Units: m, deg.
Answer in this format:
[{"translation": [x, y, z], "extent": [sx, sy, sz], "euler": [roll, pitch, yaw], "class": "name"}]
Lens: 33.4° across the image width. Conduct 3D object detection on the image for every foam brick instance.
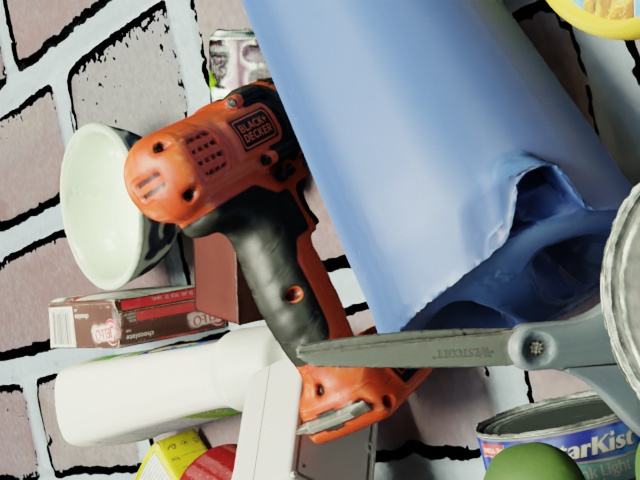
[{"translation": [-0.049, 0.010, 0.702], "extent": [0.051, 0.052, 0.078], "euler": [11, 107, 49], "class": "foam brick"}]

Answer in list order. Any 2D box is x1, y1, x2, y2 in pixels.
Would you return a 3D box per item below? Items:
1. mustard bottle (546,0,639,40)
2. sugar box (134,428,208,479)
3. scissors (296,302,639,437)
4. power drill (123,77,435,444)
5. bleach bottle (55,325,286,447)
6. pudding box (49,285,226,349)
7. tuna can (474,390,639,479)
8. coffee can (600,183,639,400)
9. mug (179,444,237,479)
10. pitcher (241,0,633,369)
[{"translation": [0.142, -0.132, 0.436], "extent": [0.192, 0.058, 0.096], "euler": [5, 101, 50], "class": "mustard bottle"}, {"translation": [-0.079, 0.238, 0.791], "extent": [0.176, 0.048, 0.093], "euler": [50, 132, 27], "class": "sugar box"}, {"translation": [0.098, 0.060, 0.436], "extent": [0.016, 0.201, 0.096], "euler": [-175, 69, -81], "class": "scissors"}, {"translation": [-0.004, 0.001, 0.584], "extent": [0.057, 0.184, 0.187], "euler": [-31, 93, 37], "class": "power drill"}, {"translation": [-0.075, 0.096, 0.730], "extent": [0.251, 0.102, 0.068], "euler": [-17, 79, 42], "class": "bleach bottle"}, {"translation": [-0.137, 0.056, 0.789], "extent": [0.114, 0.089, 0.039], "euler": [-4, 92, 51], "class": "pudding box"}, {"translation": [0.117, 0.094, 0.491], "extent": [0.086, 0.085, 0.034], "euler": [-16, 86, 51], "class": "tuna can"}, {"translation": [0.178, 0.011, 0.356], "extent": [0.103, 0.140, 0.103], "euler": [13, 107, 49], "class": "coffee can"}, {"translation": [-0.041, 0.173, 0.707], "extent": [0.082, 0.093, 0.117], "euler": [13, 76, 54], "class": "mug"}, {"translation": [0.045, -0.065, 0.526], "extent": [0.149, 0.144, 0.243], "euler": [-42, 61, 33], "class": "pitcher"}]
